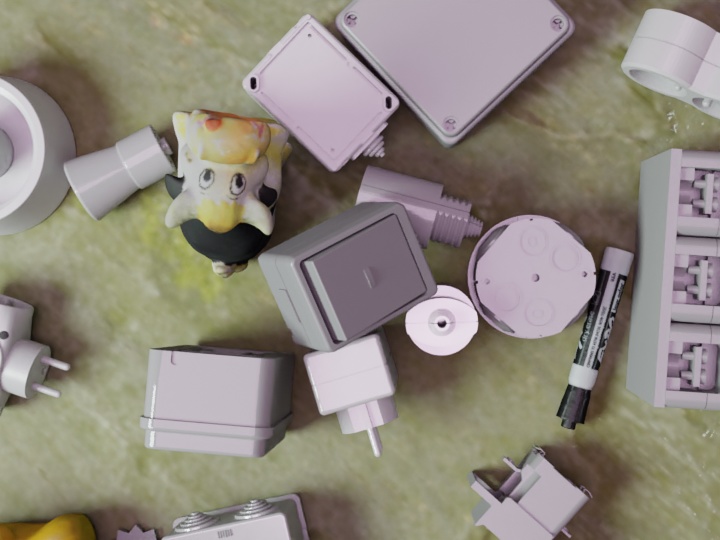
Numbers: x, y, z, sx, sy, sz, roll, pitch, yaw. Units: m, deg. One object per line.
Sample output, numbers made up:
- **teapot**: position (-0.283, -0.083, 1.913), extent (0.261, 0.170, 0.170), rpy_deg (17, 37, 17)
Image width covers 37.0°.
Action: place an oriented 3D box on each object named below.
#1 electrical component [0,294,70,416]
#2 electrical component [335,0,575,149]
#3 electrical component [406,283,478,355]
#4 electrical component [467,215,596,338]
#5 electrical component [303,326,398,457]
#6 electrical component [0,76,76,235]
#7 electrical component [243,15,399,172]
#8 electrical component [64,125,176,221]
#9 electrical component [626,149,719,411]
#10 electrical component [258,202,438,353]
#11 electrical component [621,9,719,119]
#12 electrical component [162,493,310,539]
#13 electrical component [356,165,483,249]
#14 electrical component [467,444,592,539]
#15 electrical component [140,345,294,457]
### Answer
- **electrical component**: position (-0.231, 0.061, 0.709), extent (0.079, 0.044, 0.077), rpy_deg (18, 92, 3)
- **electrical component**: position (0.059, -0.152, 0.683), extent (0.109, 0.056, 0.108), rpy_deg (-43, 88, 3)
- **electrical component**: position (0.051, 0.031, 0.673), extent (0.043, 0.081, 0.043), rpy_deg (0, 91, 3)
- **electrical component**: position (0.109, 0.005, 0.684), extent (0.080, 0.051, 0.080), rpy_deg (0, 91, 4)
- **electrical component**: position (0.001, 0.079, 0.676), extent (0.047, 0.083, 0.075), rpy_deg (-17, 90, 3)
- **electrical component**: position (-0.247, -0.077, 0.701), extent (0.108, 0.060, 0.108), rpy_deg (0, 91, 3)
- **electrical component**: position (-0.020, -0.106, 0.690), extent (0.096, 0.061, 0.061), rpy_deg (43, 92, -5)
- **electrical component**: position (-0.155, -0.066, 0.706), extent (0.065, 0.044, 0.044), rpy_deg (-28, 89, -1)
- **electrical component**: position (0.207, 0.006, 0.659), extent (0.062, 0.089, 0.150), rpy_deg (4, 91, 3)
- **electrical component**: position (0.000, 0.000, 0.638), extent (0.096, 0.061, 0.061), rpy_deg (-28, 104, -22)
- **electrical component**: position (0.242, -0.133, 0.674), extent (0.138, 0.052, 0.073), rpy_deg (25, 92, 3)
- **electrical component**: position (-0.076, 0.201, 0.699), extent (0.100, 0.048, 0.099), rpy_deg (-13, 89, 5)
- **electrical component**: position (0.039, -0.036, 0.692), extent (0.081, 0.043, 0.043), rpy_deg (15, 92, 3)
- **electrical component**: position (0.110, 0.151, 0.691), extent (0.081, 0.042, 0.063), rpy_deg (42, 91, 2)
- **electrical component**: position (-0.085, 0.079, 0.667), extent (0.078, 0.113, 0.057), rpy_deg (4, 88, 4)
